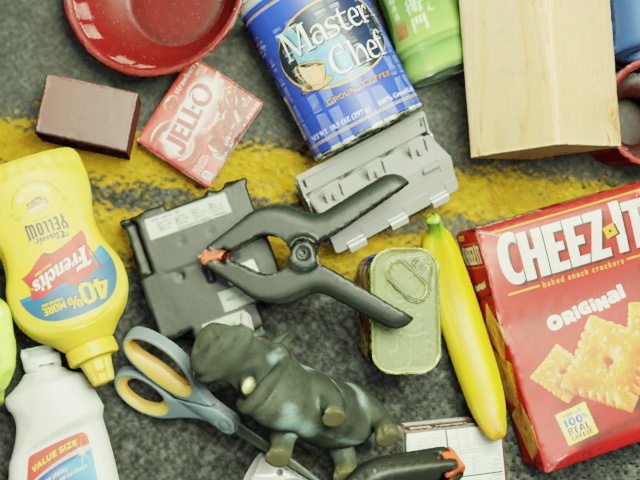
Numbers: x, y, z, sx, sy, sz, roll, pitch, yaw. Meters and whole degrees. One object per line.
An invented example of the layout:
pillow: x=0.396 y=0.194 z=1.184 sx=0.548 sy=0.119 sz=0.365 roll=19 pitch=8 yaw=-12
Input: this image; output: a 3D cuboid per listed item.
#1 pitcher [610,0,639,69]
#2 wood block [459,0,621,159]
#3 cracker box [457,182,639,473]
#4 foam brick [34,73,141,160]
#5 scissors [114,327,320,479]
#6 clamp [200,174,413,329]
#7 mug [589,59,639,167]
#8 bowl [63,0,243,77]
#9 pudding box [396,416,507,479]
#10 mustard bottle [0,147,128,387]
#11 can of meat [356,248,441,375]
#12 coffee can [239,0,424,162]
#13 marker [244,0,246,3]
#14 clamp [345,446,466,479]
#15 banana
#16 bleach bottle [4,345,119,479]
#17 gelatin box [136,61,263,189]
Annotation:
pitcher: x=0.289 y=-0.273 z=0.917 sx=0.148 sy=0.145 sz=0.243 roll=-2 pitch=84 yaw=-44
wood block: x=0.174 y=-0.173 z=0.864 sx=0.090 sy=0.090 sz=0.206 roll=-3 pitch=88 yaw=-43
cracker box: x=0.230 y=0.072 z=0.924 sx=0.164 sy=0.072 sz=0.214 roll=-16 pitch=90 yaw=-8
foam brick: x=-0.192 y=-0.102 z=0.885 sx=0.078 sy=0.053 sz=0.051 roll=12 pitch=87 yaw=-6
scissors: x=-0.093 y=0.152 z=0.882 sx=0.201 sy=0.096 sz=0.016 roll=46 pitch=40 yaw=-8
clamp: x=-0.006 y=0.001 z=0.842 sx=0.171 sy=0.039 sz=0.120 roll=7 pitch=81 yaw=3
mug: x=0.264 y=-0.103 z=0.927 sx=0.117 sy=0.081 sz=0.093 roll=-16 pitch=92 yaw=-7
bowl: x=-0.128 y=-0.210 z=0.881 sx=0.162 sy=0.055 sz=0.162 roll=-1 pitch=88 yaw=14
pudding box: x=0.116 y=0.212 z=0.922 sx=0.090 sy=0.039 sz=0.113 roll=-5 pitch=91 yaw=-7
mustard bottle: x=-0.209 y=0.027 z=0.862 sx=0.096 sy=0.058 sz=0.191 roll=-21 pitch=82 yaw=-19
can of meat: x=0.064 y=0.058 z=0.896 sx=0.057 sy=0.084 sz=0.102 roll=-1 pitch=88 yaw=-8
coffee can: x=0.009 y=-0.150 z=0.886 sx=0.102 sy=0.103 sz=0.140 roll=-28 pitch=92 yaw=-7
marker: x=-0.055 y=-0.217 z=0.922 sx=0.121 sy=0.020 sz=0.020 roll=-21 pitch=91 yaw=-7
clamp: x=0.031 y=0.244 z=0.872 sx=0.210 sy=0.036 sz=0.164 roll=-29 pitch=119 yaw=-4
banana: x=0.119 y=0.072 z=0.912 sx=0.037 sy=0.069 sz=0.198 roll=-18 pitch=91 yaw=16
bleach bottle: x=-0.214 y=0.212 z=0.869 sx=0.102 sy=0.068 sz=0.251 roll=-11 pitch=87 yaw=-8
gelatin box: x=-0.102 y=-0.099 z=0.907 sx=0.073 sy=0.030 sz=0.089 roll=33 pitch=84 yaw=-5
